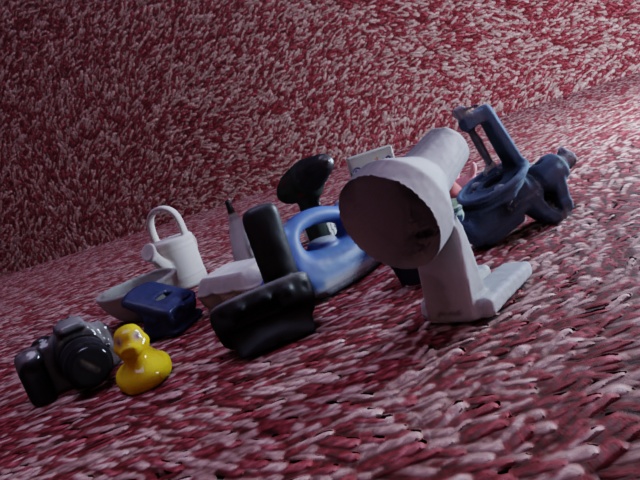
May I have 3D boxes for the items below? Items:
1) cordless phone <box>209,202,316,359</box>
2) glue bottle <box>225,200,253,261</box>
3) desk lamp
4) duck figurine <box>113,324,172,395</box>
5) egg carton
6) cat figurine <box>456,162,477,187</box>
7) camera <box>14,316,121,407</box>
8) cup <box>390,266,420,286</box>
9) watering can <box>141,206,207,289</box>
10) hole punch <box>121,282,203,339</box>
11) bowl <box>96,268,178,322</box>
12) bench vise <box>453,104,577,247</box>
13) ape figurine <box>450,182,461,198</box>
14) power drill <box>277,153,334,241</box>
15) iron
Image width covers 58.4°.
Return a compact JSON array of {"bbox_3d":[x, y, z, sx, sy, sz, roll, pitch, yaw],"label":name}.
[{"bbox_3d":[-0.091,0.052,0.779,0.148,0.185,0.094,-22,12,-18],"label":"cordless phone"},{"bbox_3d":[-0.158,0.000,1.160,0.037,0.173,0.078,-15,12,18],"label":"glue bottle"},{"bbox_3d":[0.134,-0.013,0.658,0.117,0.214,0.204,-7,16,44],"label":"desk lamp"},{"bbox_3d":[-0.255,0.156,0.796,0.077,0.086,0.104,-21,12,-10],"label":"duck figurine"},{"bbox_3d":[-0.141,0.079,1.021,0.150,0.069,0.107,-12,13,30],"label":"egg carton"},{"bbox_3d":[0.289,-0.135,1.233,0.067,0.118,0.127,-27,14,-37],"label":"cat figurine"},{"bbox_3d":[-0.373,0.175,0.853,0.143,0.101,0.136,-25,13,-28],"label":"camera"},{"bbox_3d":[0.140,0.012,0.835,0.118,0.095,0.091,-25,13,-28],"label":"cup"},{"bbox_3d":[-0.337,0.017,1.307,0.101,0.194,0.173,-18,12,1],"label":"watering can"},{"bbox_3d":[-0.274,0.116,1.004,0.101,0.091,0.109,-14,12,19],"label":"hole punch"},{"bbox_3d":[-0.358,0.120,1.158,0.167,0.075,0.167,-18,11,4],"label":"bowl"},{"bbox_3d":[0.290,-0.119,0.898,0.208,0.220,0.121,-24,13,-27],"label":"bench vise"},{"bbox_3d":[0.254,-0.087,1.126,0.078,0.092,0.076,-27,14,-36],"label":"ape figurine"},{"bbox_3d":[-0.007,-0.059,1.112,0.076,0.208,0.229,-24,13,-24],"label":"power drill"},{"bbox_3d":[0.009,0.003,0.961,0.259,0.141,0.118,-27,15,-38],"label":"iron"}]
